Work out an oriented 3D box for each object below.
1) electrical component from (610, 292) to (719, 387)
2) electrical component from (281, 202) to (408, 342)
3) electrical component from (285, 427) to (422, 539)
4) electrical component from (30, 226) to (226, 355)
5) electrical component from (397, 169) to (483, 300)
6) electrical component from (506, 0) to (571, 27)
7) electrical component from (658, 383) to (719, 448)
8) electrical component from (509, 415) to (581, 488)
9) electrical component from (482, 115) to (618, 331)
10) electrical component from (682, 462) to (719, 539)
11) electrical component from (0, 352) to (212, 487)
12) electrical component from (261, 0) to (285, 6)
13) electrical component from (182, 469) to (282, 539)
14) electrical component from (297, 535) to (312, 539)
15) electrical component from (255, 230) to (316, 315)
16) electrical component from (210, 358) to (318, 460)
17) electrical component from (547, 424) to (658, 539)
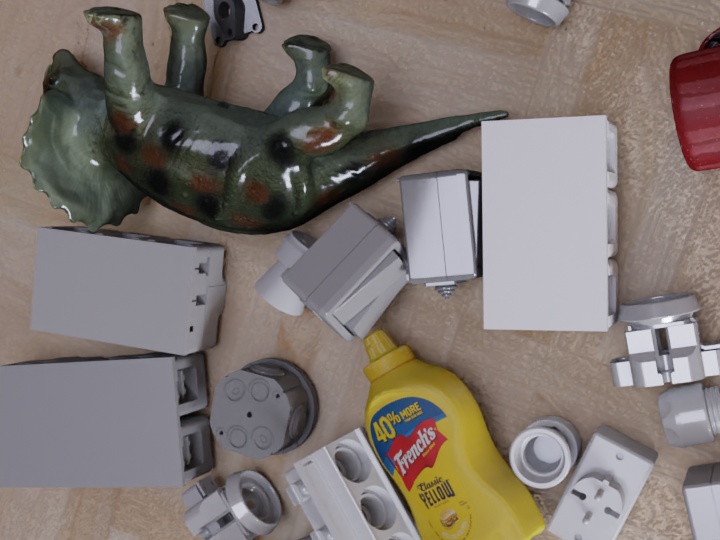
[{"bbox_3d":[0.215,0.048,0.761,0.078,0.058,0.057,-10,92,20],"label":"electrical component"},{"bbox_3d":[0.000,0.000,0.822,0.096,0.061,0.061,-46,61,-4],"label":"electrical component"},{"bbox_3d":[-0.003,0.195,0.844,0.063,0.079,0.121,-37,79,40],"label":"electrical component"},{"bbox_3d":[-0.195,0.015,0.910,0.150,0.062,0.089,7,95,20],"label":"electrical component"},{"bbox_3d":[0.070,-0.026,0.809,0.061,0.062,0.096,-5,90,21],"label":"electrical component"},{"bbox_3d":[0.137,-0.212,0.785,0.066,0.048,0.055,25,93,18],"label":"electrical component"},{"bbox_3d":[0.245,0.100,0.760,0.062,0.043,0.043,-14,87,19],"label":"electrical component"},{"bbox_3d":[0.138,0.133,0.794,0.045,0.055,0.045,1,93,20],"label":"electrical component"},{"bbox_3d":[0.139,-0.033,0.783,0.089,0.062,0.150,0,92,20],"label":"electrical component"},{"bbox_3d":[0.268,0.159,0.741,0.077,0.066,0.047,-13,88,21],"label":"electrical component"},{"bbox_3d":[-0.223,0.128,0.926,0.186,0.060,0.105,-4,91,21],"label":"electrical component"},{"bbox_3d":[-0.081,-0.245,0.866,0.062,0.043,0.043,37,104,17],"label":"electrical component"},{"bbox_3d":[-0.102,0.201,0.887,0.057,0.058,0.078,-37,80,21],"label":"electrical component"},{"bbox_3d":[-0.050,0.243,0.875,0.055,0.045,0.045,-25,84,19],"label":"electrical component"},{"bbox_3d":[-0.052,0.002,0.865,0.045,0.045,0.055,37,104,15],"label":"electrical component"},{"bbox_3d":[-0.079,0.114,0.877,0.080,0.051,0.080,1,93,20],"label":"electrical component"},{"bbox_3d":[0.172,0.163,0.772,0.047,0.076,0.083,27,101,17],"label":"electrical component"}]
